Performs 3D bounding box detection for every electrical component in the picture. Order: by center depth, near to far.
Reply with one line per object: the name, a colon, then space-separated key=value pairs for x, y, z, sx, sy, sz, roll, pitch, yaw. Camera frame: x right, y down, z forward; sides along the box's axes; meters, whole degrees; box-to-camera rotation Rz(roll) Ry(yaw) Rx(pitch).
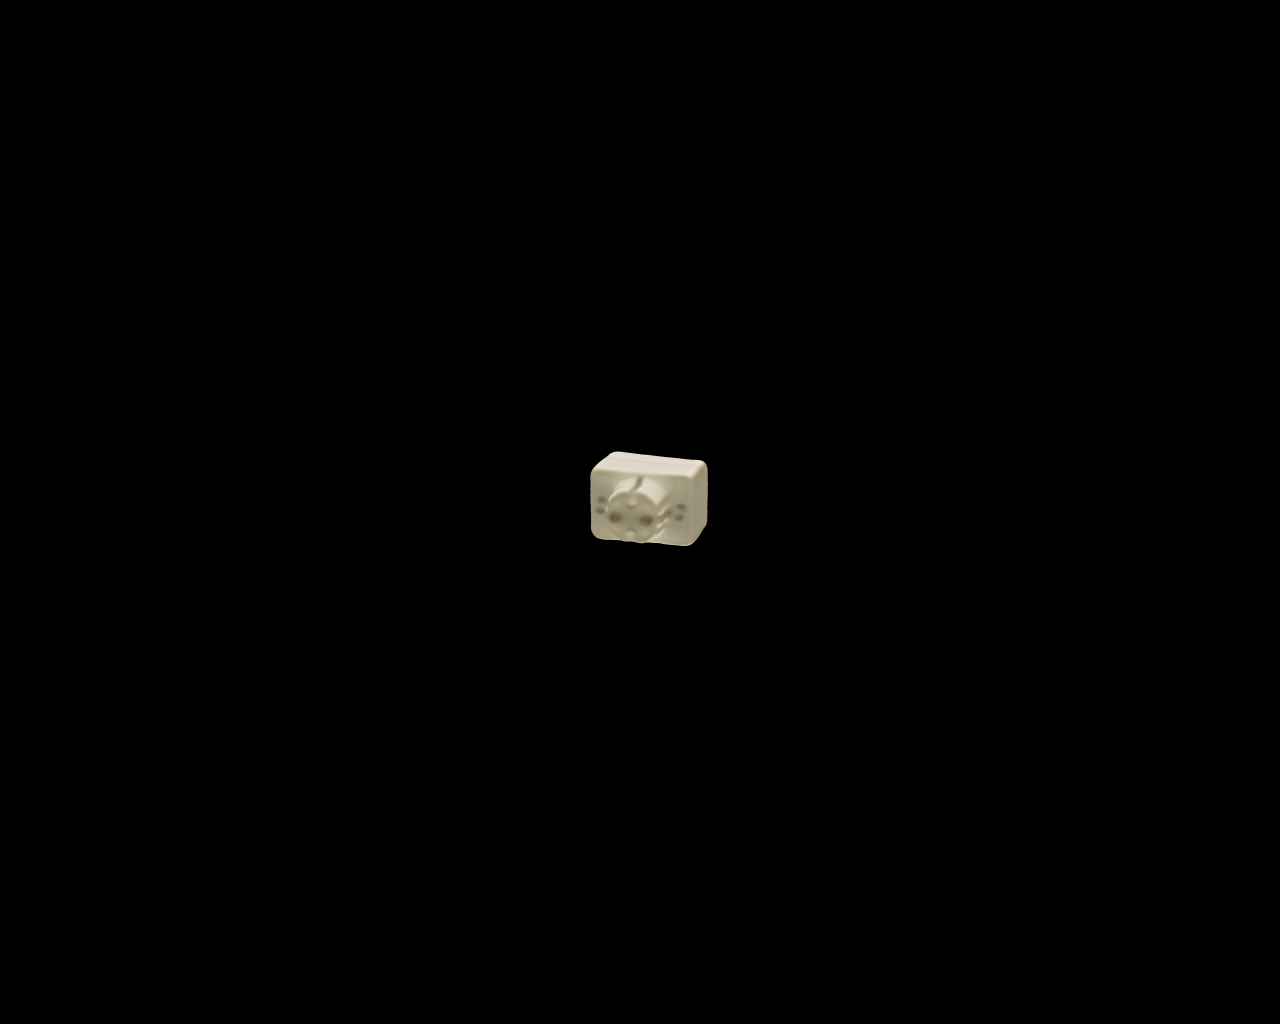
electrical component: x=0.001 y=-0.003 z=0.650 sx=0.066 sy=0.047 sz=0.077 roll=6 pitch=20 yaw=16
